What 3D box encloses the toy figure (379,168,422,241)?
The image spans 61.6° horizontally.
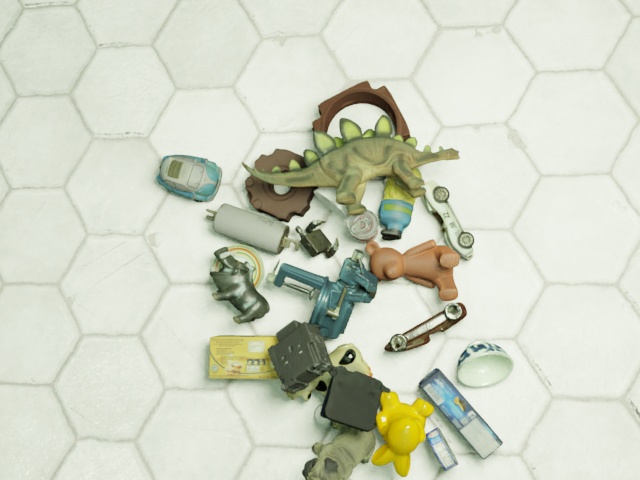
[{"bbox_3d":[0.183,-0.088,1.239,0.089,0.082,0.180,11,77,-11],"label":"toy figure"}]

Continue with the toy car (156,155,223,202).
[{"bbox_3d":[-0.325,-0.161,1.299,0.162,0.103,0.109,18,85,7],"label":"toy car"}]

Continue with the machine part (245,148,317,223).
[{"bbox_3d":[-0.090,-0.132,1.289,0.179,0.056,0.179,-1,83,6],"label":"machine part"}]

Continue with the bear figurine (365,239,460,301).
[{"bbox_3d":[0.201,0.061,1.195,0.196,0.132,0.120,0,111,1],"label":"bear figurine"}]

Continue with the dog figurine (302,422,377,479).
[{"bbox_3d":[0.052,0.453,1.134,0.121,0.190,0.172,36,87,9],"label":"dog figurine"}]

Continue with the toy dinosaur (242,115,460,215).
[{"bbox_3d":[0.067,-0.159,1.162,0.472,0.105,0.198,-11,69,0],"label":"toy dinosaur"}]

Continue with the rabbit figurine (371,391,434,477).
[{"bbox_3d":[0.165,0.406,1.135,0.122,0.173,0.162,24,82,5],"label":"rabbit figurine"}]

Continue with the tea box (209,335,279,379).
[{"bbox_3d":[-0.166,0.270,1.244,0.170,0.068,0.098,1,83,8],"label":"tea box"}]

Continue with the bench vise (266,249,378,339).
[{"bbox_3d":[0.001,0.103,1.198,0.241,0.129,0.223,20,120,3],"label":"bench vise"}]

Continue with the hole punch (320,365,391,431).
[{"bbox_3d":[0.066,0.339,1.141,0.142,0.092,0.116,18,65,3],"label":"hole punch"}]

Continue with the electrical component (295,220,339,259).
[{"bbox_3d":[-0.002,-0.003,1.258,0.045,0.078,0.102,-45,72,37],"label":"electrical component"}]

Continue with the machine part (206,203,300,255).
[{"bbox_3d":[-0.162,-0.027,1.274,0.243,0.079,0.079,20,86,10],"label":"machine part"}]

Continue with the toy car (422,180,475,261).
[{"bbox_3d":[0.291,-0.042,1.222,0.056,0.073,0.201,-26,81,0],"label":"toy car"}]

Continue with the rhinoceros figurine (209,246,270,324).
[{"bbox_3d":[-0.192,0.105,1.243,0.112,0.073,0.190,-36,82,4],"label":"rhinoceros figurine"}]

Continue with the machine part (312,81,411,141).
[{"bbox_3d":[0.096,-0.255,1.266,0.201,0.087,0.201,-26,82,3],"label":"machine part"}]

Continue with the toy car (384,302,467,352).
[{"bbox_3d":[0.235,0.200,1.191,0.202,0.089,0.053,-31,77,1],"label":"toy car"}]

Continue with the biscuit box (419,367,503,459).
[{"bbox_3d":[0.305,0.375,1.176,0.059,0.063,0.203,-41,80,2],"label":"biscuit box"}]

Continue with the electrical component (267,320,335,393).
[{"bbox_3d":[-0.046,0.241,1.148,0.115,0.058,0.134,-38,50,13],"label":"electrical component"}]

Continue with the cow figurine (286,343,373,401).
[{"bbox_3d":[0.007,0.299,1.211,0.195,0.085,0.127,-32,87,5],"label":"cow figurine"}]
